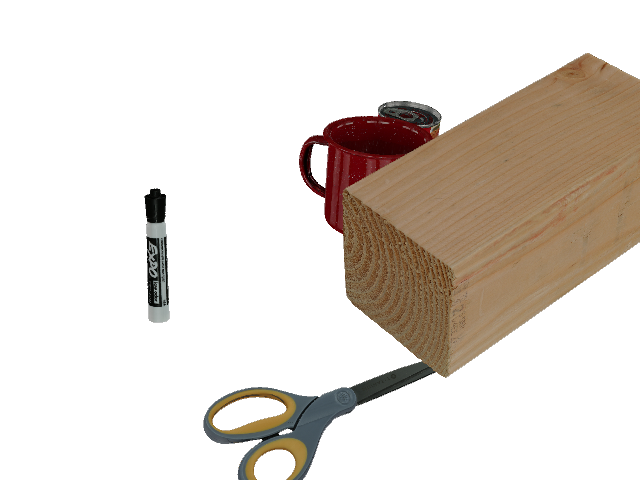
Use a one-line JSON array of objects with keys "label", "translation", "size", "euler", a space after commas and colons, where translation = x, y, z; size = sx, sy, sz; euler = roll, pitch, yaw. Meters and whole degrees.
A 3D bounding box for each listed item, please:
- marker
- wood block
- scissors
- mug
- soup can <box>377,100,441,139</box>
[{"label": "marker", "translation": [-0.145, 0.014, 0.947], "size": [0.020, 0.121, 0.020], "euler": [1, 17, 0]}, {"label": "wood block", "translation": [0.120, -0.021, 0.643], "size": [0.205, 0.090, 0.091], "euler": [-30, 48, -27]}, {"label": "scissors", "translation": [0.014, 0.140, 0.806], "size": [0.201, 0.096, 0.016], "euler": [-5, -35, -11]}, {"label": "mug", "translation": [0.035, -0.055, 0.913], "size": [0.117, 0.081, 0.093], "euler": [14, 29, 19]}, {"label": "soup can", "translation": [0.090, -0.092, 1.157], "size": [0.068, 0.102, 0.068], "euler": [5, 29, -3]}]
